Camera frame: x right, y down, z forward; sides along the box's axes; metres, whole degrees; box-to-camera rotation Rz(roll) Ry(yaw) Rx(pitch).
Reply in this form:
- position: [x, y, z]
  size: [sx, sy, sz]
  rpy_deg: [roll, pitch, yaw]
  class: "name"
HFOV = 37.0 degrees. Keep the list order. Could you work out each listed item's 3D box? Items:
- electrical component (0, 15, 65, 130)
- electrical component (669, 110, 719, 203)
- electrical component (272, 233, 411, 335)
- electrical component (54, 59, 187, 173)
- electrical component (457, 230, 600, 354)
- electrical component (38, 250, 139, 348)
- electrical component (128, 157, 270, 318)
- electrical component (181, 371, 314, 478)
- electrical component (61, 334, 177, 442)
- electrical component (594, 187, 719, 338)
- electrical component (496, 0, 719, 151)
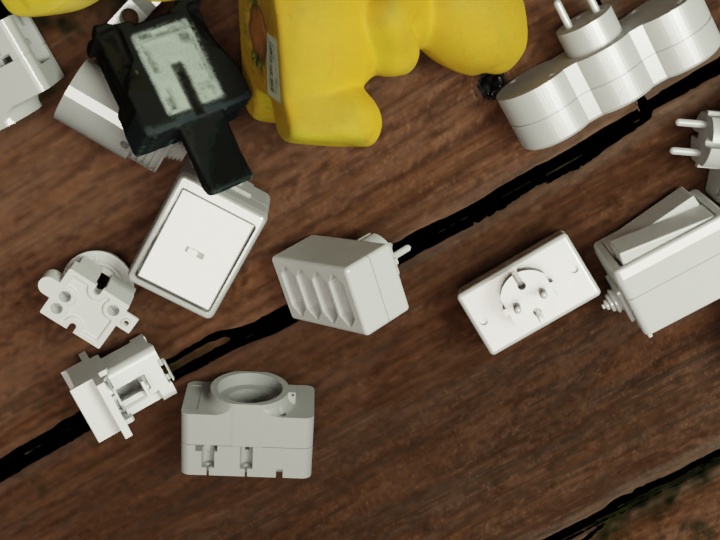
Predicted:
- position: [-0.235, -0.114, 0.663]
  size: [0.089, 0.050, 0.055]
  rpy_deg: [-25, 109, 7]
  class: "electrical component"
- position: [0.239, -0.083, 0.694]
  size: [0.076, 0.047, 0.083]
  rpy_deg: [4, 110, -5]
  class: "electrical component"
- position: [0.000, 0.000, 0.707]
  size: [0.076, 0.083, 0.047]
  rpy_deg: [-31, 114, -32]
  class: "electrical component"
- position: [-0.146, -0.093, 0.678]
  size: [0.081, 0.043, 0.043]
  rpy_deg: [30, 106, -12]
  class: "electrical component"
- position: [0.111, 0.016, 0.706]
  size: [0.083, 0.076, 0.047]
  rpy_deg: [-31, 92, 9]
  class: "electrical component"
- position: [-0.176, 0.015, 0.710]
  size: [0.066, 0.055, 0.048]
  rpy_deg: [34, 105, -13]
  class: "electrical component"
- position: [-0.101, -0.026, 0.695]
  size: [0.062, 0.061, 0.096]
  rpy_deg: [27, 107, -12]
  class: "electrical component"
- position: [-0.077, 0.107, 0.750]
  size: [0.089, 0.050, 0.055]
  rpy_deg: [3, 111, -3]
  class: "electrical component"
- position: [-0.161, 0.077, 0.727]
  size: [0.064, 0.081, 0.042]
  rpy_deg: [-28, 110, -16]
  class: "electrical component"
- position: [0.200, -0.006, 0.714]
  size: [0.096, 0.061, 0.061]
  rpy_deg: [-29, 109, 8]
  class: "electrical component"
- position: [0.146, -0.140, 0.667]
  size: [0.138, 0.052, 0.073]
  rpy_deg: [-29, 108, 8]
  class: "electrical component"
